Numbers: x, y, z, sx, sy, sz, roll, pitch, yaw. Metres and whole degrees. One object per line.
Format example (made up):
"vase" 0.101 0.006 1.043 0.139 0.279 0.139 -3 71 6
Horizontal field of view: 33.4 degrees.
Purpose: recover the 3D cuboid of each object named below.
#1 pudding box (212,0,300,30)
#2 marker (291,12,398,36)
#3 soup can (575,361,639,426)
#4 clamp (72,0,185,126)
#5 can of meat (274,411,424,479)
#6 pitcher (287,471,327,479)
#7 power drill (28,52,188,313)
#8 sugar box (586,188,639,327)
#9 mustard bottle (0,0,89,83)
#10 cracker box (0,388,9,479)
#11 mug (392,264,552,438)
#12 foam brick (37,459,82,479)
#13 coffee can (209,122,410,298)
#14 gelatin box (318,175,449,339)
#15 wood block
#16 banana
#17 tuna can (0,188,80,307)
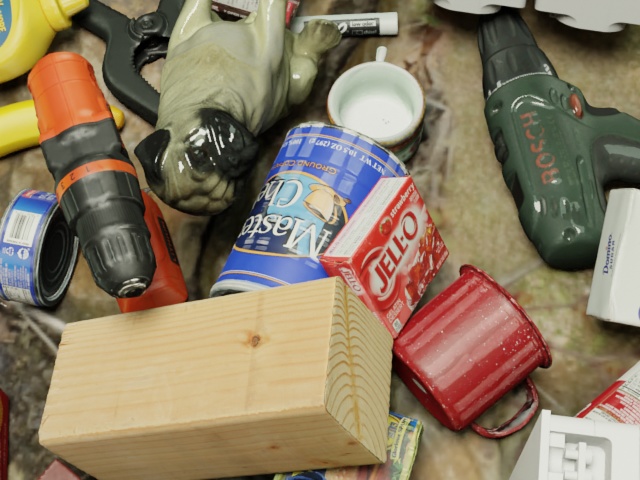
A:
"pudding box" -0.053 -0.233 0.900 0.090 0.039 0.113 15 53 -3
"marker" 0.005 -0.182 0.904 0.121 0.020 0.020 -1 64 3
"soup can" 0.221 0.122 0.719 0.102 0.068 0.068 -37 68 -14
"clamp" -0.135 -0.179 0.902 0.164 0.036 0.210 -25 62 -7
"can of meat" 0.017 0.158 0.721 0.084 0.057 0.102 17 66 9
"pitcher" -0.078 0.238 0.616 0.243 0.149 0.145 -31 70 19
"power drill" -0.139 -0.013 0.740 0.057 0.187 0.184 -18 63 -6
"sugar box" 0.281 0.026 0.736 0.176 0.048 0.093 10 91 -8
"mustard bottle" -0.283 -0.171 0.883 0.191 0.058 0.096 -18 65 3
"cracker box" -0.325 0.184 0.722 0.213 0.072 0.164 -6 66 0
"mug" 0.105 0.087 0.740 0.081 0.093 0.117 -39 105 -9
"foam brick" -0.165 0.188 0.706 0.051 0.078 0.053 36 72 17
"coffee can" -0.005 0.001 0.771 0.103 0.103 0.140 19 67 12
"gelatin box" 0.046 0.011 0.726 0.030 0.073 0.089 1 42 42
"wood block" -0.067 0.097 0.691 0.206 0.090 0.091 -11 54 25
"banana" -0.257 -0.073 0.862 0.197 0.037 0.069 -32 84 -10
"tuna can" -0.208 0.006 0.791 0.034 0.086 0.086 10 65 7
